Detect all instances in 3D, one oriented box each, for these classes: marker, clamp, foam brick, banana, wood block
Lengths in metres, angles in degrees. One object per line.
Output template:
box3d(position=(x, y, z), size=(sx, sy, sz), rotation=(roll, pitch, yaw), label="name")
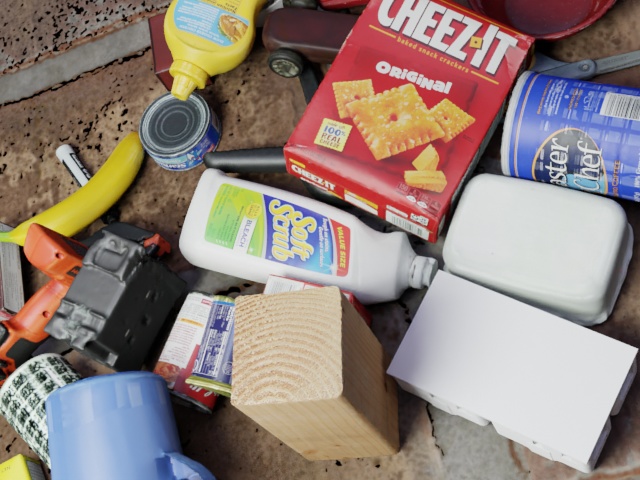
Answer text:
box3d(position=(-0.255, -0.060, 1.173), size=(0.020, 0.020, 0.121), rotation=(-38, 61, -2), label="marker")
box3d(position=(0.005, -0.102, 1.099), size=(0.210, 0.036, 0.164), rotation=(25, 70, 22), label="clamp")
box3d(position=(-0.155, -0.210, 1.190), size=(0.051, 0.053, 0.078), rotation=(-16, 64, 10), label="foam brick")
box3d(position=(-0.239, 0.036, 1.116), size=(0.172, 0.039, 0.120), rotation=(-10, 71, 21), label="clamp")
box3d(position=(-0.249, -0.048, 1.128), size=(0.197, 0.037, 0.070), rotation=(-39, 62, -24), label="banana")
box3d(position=(0.002, 0.120, 0.904), size=(0.090, 0.206, 0.091), rotation=(-7, 65, 15), label="wood block")

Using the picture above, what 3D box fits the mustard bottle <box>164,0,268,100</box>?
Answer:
box3d(position=(-0.110, -0.235, 1.124), size=(0.096, 0.058, 0.191), rotation=(22, 79, 4), label="mustard bottle")

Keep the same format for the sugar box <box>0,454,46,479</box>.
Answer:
box3d(position=(-0.286, 0.303, 1.007), size=(0.093, 0.048, 0.176), rotation=(-30, 60, 3), label="sugar box")

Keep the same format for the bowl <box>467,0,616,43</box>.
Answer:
box3d(position=(0.230, -0.258, 1.085), size=(0.162, 0.055, 0.162), rotation=(-7, 65, 15), label="bowl")

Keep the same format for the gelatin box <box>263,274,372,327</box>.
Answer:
box3d(position=(-0.002, 0.066, 1.006), size=(0.089, 0.073, 0.030), rotation=(12, 73, 21), label="gelatin box")

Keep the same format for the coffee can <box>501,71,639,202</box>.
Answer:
box3d(position=(0.249, -0.094, 0.980), size=(0.140, 0.102, 0.102), rotation=(13, 71, 22), label="coffee can")

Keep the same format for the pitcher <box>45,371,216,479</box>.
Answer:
box3d(position=(-0.157, 0.238, 0.917), size=(0.149, 0.145, 0.243), rotation=(-8, 75, -16), label="pitcher")

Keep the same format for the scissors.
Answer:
box3d(position=(0.250, -0.181, 1.067), size=(0.202, 0.016, 0.096), rotation=(-26, 62, 5), label="scissors")

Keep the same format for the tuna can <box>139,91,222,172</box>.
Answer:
box3d(position=(-0.152, -0.120, 1.159), size=(0.086, 0.033, 0.086), rotation=(-7, 65, 15), label="tuna can")

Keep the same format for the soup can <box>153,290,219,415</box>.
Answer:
box3d(position=(-0.115, 0.108, 1.026), size=(0.069, 0.068, 0.102), rotation=(16, 72, 23), label="soup can")

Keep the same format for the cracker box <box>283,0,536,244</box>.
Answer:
box3d(position=(0.086, -0.129, 1.024), size=(0.164, 0.072, 0.213), rotation=(27, 76, 10), label="cracker box")

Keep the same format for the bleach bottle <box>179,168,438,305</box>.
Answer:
box3d(position=(-0.007, 0.001, 1.044), size=(0.251, 0.068, 0.102), rotation=(12, 71, 19), label="bleach bottle")

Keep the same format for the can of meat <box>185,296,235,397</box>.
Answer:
box3d(position=(-0.066, 0.105, 0.986), size=(0.058, 0.102, 0.084), rotation=(5, 74, 40), label="can of meat")

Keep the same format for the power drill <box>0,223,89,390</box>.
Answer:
box3d(position=(-0.298, 0.076, 1.020), size=(0.057, 0.184, 0.187), rotation=(41, 93, 25), label="power drill")

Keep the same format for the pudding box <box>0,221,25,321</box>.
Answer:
box3d(position=(-0.361, 0.047, 1.137), size=(0.090, 0.039, 0.113), rotation=(-28, 61, 23), label="pudding box")

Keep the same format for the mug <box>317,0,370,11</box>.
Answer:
box3d(position=(0.037, -0.300, 1.155), size=(0.082, 0.093, 0.117), rotation=(-7, 34, 20), label="mug")
